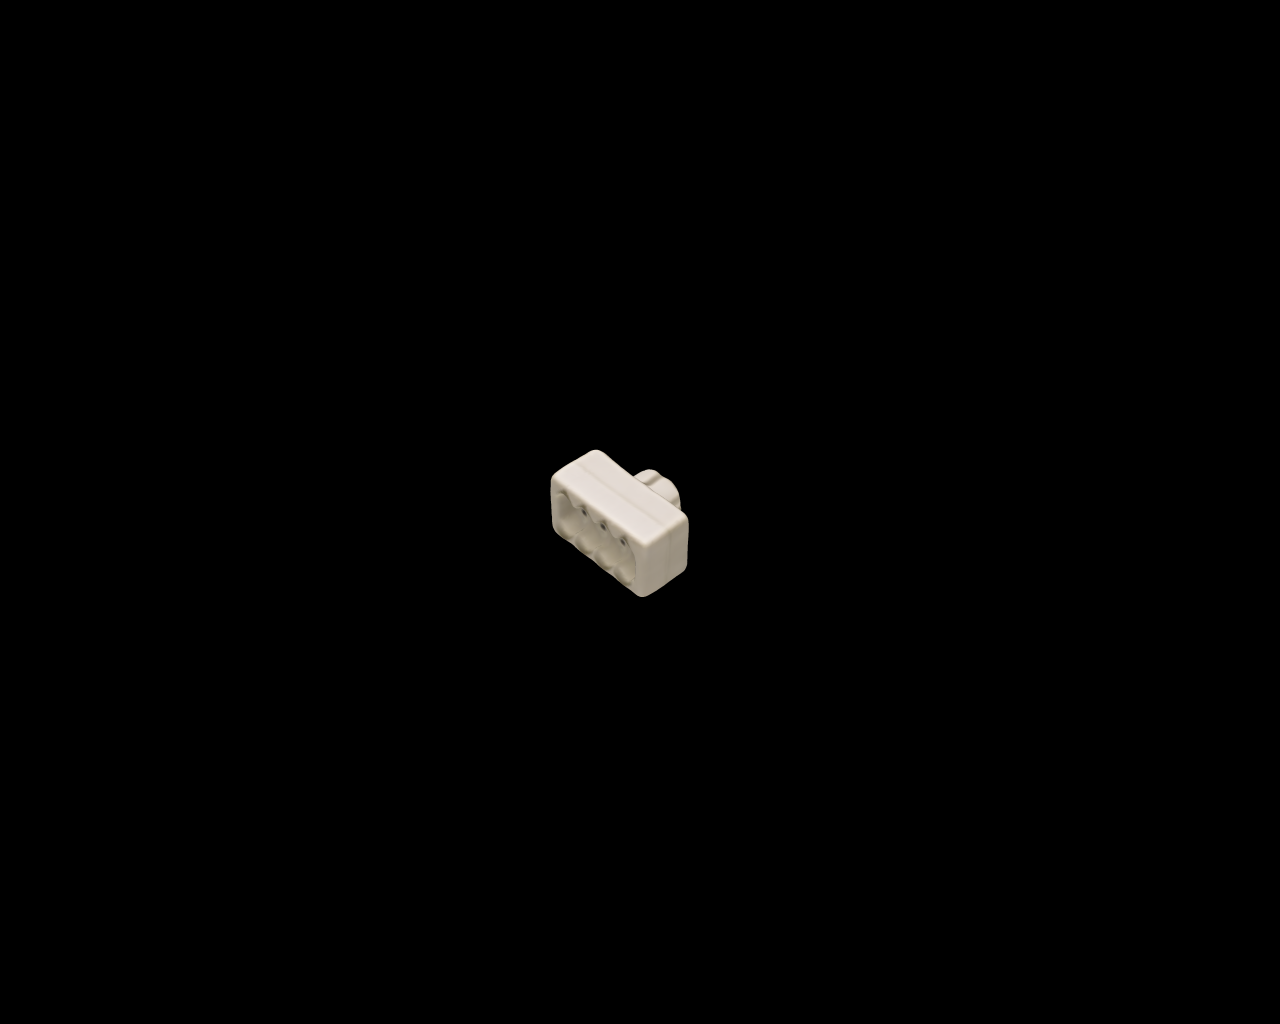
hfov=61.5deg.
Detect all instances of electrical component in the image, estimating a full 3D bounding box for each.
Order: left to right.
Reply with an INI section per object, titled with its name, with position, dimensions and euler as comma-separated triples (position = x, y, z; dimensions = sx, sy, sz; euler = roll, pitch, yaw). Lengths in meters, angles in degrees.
[electrical component]
position = 0.001, -0.003, 0.650
dimensions = 0.076, 0.047, 0.083
euler = -33, 54, -29
